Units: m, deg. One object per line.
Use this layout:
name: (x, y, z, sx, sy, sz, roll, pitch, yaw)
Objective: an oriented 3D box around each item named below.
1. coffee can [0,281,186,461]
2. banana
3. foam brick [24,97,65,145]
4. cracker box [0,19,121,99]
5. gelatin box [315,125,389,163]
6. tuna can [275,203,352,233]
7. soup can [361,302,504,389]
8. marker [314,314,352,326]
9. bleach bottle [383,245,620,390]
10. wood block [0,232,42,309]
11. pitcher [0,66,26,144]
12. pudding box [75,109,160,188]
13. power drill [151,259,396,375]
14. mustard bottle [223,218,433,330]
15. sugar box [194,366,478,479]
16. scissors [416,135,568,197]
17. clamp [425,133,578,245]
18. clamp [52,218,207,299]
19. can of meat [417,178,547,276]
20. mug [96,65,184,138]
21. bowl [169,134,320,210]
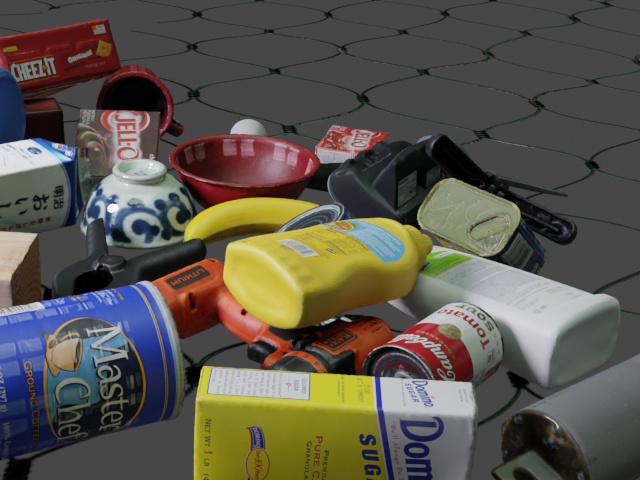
coffee can: (-0.178, 0.091, 0.744, 0.140, 0.103, 0.103, -10, 28, -27)
banana: (-0.050, -0.012, 1.064, 0.197, 0.037, 0.069, -6, 63, -14)
foam brick: (-0.317, -0.116, 1.203, 0.051, 0.078, 0.053, -9, 27, -21)
cracker box: (-0.370, -0.198, 1.289, 0.214, 0.072, 0.163, -9, 11, 43)
gelatin box: (0.039, -0.111, 1.297, 0.073, 0.030, 0.089, 10, 26, 13)
tuna can: (-0.007, 0.001, 0.999, 0.086, 0.033, 0.086, -26, 21, 10)
soup can: (0.088, 0.095, 0.816, 0.069, 0.068, 0.102, 21, 29, 32)
marker: (0.004, 0.068, 0.919, 0.121, 0.020, 0.020, 23, 31, 35)
bleach bottle: (0.127, 0.046, 0.934, 0.102, 0.068, 0.251, -17, 29, -39)
wood block: (-0.331, 0.046, 0.835, 0.206, 0.091, 0.090, 3, 24, -1)
pitcher: (-0.443, -0.120, 1.116, 0.243, 0.149, 0.145, 2, 14, 10)
pudding box: (-0.223, -0.096, 1.177, 0.090, 0.039, 0.113, 0, 49, -6)
power drill: (-0.059, 0.084, 0.834, 0.188, 0.057, 0.184, 23, 27, 30)
mustard bottle: (0.023, 0.019, 0.862, 0.191, 0.058, 0.096, -13, 30, -42)
sugar box: (0.009, 0.135, 0.687, 0.176, 0.093, 0.048, 4, 26, 1)
scissors: (0.187, -0.082, 1.206, 0.202, 0.096, 0.016, 4, 60, 4)
clamp: (0.180, -0.042, 1.082, 0.164, 0.036, 0.210, 36, 1, 8)
clamp: (-0.175, 0.031, 0.951, 0.120, 0.039, 0.171, 2, 30, 10)
can of meat: (0.155, -0.004, 1.008, 0.102, 0.057, 0.083, 27, -9, 40)
mug: (-0.220, -0.165, 1.326, 0.117, 0.093, 0.081, 28, 12, -20)
bowl: (-0.081, -0.064, 1.148, 0.162, 0.055, 0.162, 3, 25, -2)
